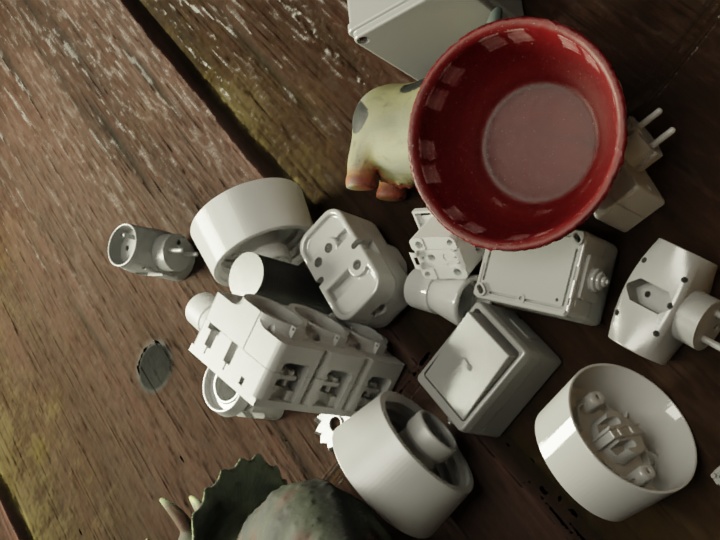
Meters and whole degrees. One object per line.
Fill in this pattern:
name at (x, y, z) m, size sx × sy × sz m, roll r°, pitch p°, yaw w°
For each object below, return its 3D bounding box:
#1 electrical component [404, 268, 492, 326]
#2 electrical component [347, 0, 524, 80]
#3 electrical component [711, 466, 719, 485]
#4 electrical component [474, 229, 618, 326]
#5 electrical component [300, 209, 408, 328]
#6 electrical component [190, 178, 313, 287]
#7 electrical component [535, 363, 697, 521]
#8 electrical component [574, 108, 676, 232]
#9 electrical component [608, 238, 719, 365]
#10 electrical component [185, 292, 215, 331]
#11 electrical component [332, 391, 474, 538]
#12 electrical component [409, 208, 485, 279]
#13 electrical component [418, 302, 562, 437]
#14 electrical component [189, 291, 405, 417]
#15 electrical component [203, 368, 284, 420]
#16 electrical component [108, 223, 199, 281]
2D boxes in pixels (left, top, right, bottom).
electrical component at (0.067, 0.019, 0.858) m, size 0.065 × 0.044 × 0.044 m, roll 16°, pitch 89°, yaw 46°
electrical component at (0.062, -0.212, 0.876) m, size 0.109 × 0.109 × 0.056 m, roll -22°, pitch 63°, yaw 34°
electrical component at (0.268, 0.129, 0.653) m, size 0.096 × 0.061 × 0.061 m, roll -50°, pitch 52°, yaw 28°
electrical component at (0.143, 0.003, 0.784) m, size 0.096 × 0.061 × 0.061 m, roll 12°, pitch 87°, yaw 41°
electrical component at (0.000, 0.000, 0.906) m, size 0.053 × 0.059 × 0.095 m, roll -46°, pitch 54°, yaw 22°
electrical component at (-0.090, -0.026, 0.960) m, size 0.108 × 0.108 × 0.060 m, roll -38°, pitch 63°, yaw 27°
electrical component at (0.168, 0.114, 0.715) m, size 0.064 × 0.099 × 0.099 m, roll -46°, pitch 54°, yaw 29°
electrical component at (0.192, -0.085, 0.776) m, size 0.076 × 0.047 × 0.083 m, roll -40°, pitch 57°, yaw 26°
electrical component at (0.219, 0.029, 0.726) m, size 0.079 × 0.043 × 0.077 m, roll 32°, pitch 100°, yaw 40°
electrical component at (-0.137, 0.049, 1.021) m, size 0.065 × 0.044 × 0.044 m, roll 35°, pitch 102°, yaw 45°
electrical component at (0.039, 0.140, 0.810) m, size 0.060 × 0.108 × 0.108 m, roll -45°, pitch 54°, yaw 15°
electrical component at (0.075, -0.024, 0.841) m, size 0.081 × 0.042 × 0.063 m, roll -2°, pitch 34°, yaw 40°
electrical component at (0.090, 0.080, 0.809) m, size 0.096 × 0.061 × 0.061 m, roll -53°, pitch 52°, yaw 16°
electrical component at (-0.046, 0.067, 0.867) m, size 0.089 × 0.150 × 0.061 m, roll 34°, pitch 102°, yaw 40°
electrical component at (-0.103, 0.105, 0.967) m, size 0.078 × 0.057 × 0.058 m, roll -2°, pitch 78°, yaw 40°
electrical component at (-0.193, -0.017, 1.060) m, size 0.079 × 0.077 × 0.043 m, roll 0°, pitch 78°, yaw 39°
